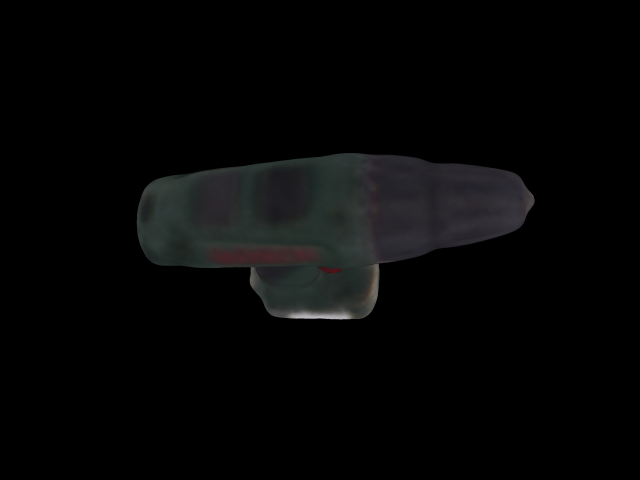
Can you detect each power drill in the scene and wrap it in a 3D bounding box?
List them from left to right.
[{"bbox_3d":[0.004,0.001,0.400,0.229,0.208,0.075,0,73,0],"label":"power drill"}]
